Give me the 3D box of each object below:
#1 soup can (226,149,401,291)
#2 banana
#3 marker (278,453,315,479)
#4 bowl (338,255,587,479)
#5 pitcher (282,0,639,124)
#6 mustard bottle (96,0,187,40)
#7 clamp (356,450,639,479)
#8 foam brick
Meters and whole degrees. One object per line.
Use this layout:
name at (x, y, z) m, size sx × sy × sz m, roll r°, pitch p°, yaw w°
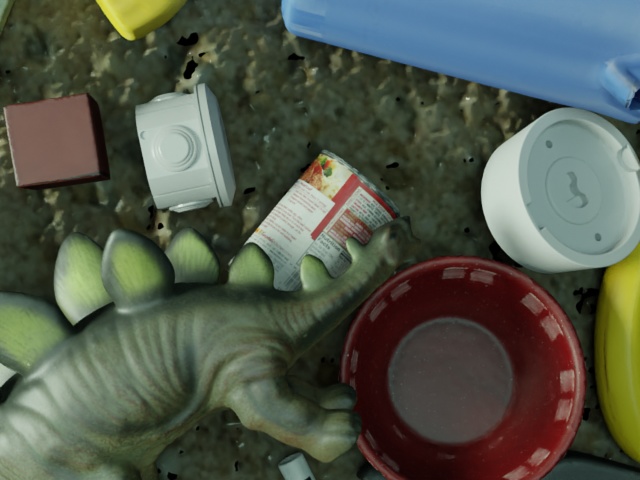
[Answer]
soup can at (-0.005, 0.001, 0.702) m, size 0.068 × 0.068 × 0.102 m, roll 40°, pitch 86°, yaw -6°
banana at (0.223, 0.076, 0.749) m, size 0.069 × 0.037 × 0.198 m, roll -8°, pitch 92°, yaw -25°
marker at (0.007, 0.202, 0.727) m, size 0.020 × 0.020 × 0.121 m, roll -27°, pitch 93°, yaw -7°
bowl at (0.091, 0.093, 0.712) m, size 0.162 × 0.055 × 0.162 m, roll 0°, pitch 81°, yaw -2°
pitcher at (0.105, -0.169, 0.687) m, size 0.243 × 0.149 × 0.145 m, roll 12°, pitch 96°, yaw 1°
mustard bottle at (-0.073, -0.220, 0.698) m, size 0.191 × 0.058 × 0.096 m, roll -34°, pitch 89°, yaw -6°
clamp at (0.136, 0.194, 0.735) m, size 0.210 × 0.036 × 0.164 m, roll -25°, pitch 93°, yaw -3°
foam brick at (-0.165, -0.061, 0.677) m, size 0.053 × 0.078 × 0.051 m, roll -9°, pitch 93°, yaw -7°
